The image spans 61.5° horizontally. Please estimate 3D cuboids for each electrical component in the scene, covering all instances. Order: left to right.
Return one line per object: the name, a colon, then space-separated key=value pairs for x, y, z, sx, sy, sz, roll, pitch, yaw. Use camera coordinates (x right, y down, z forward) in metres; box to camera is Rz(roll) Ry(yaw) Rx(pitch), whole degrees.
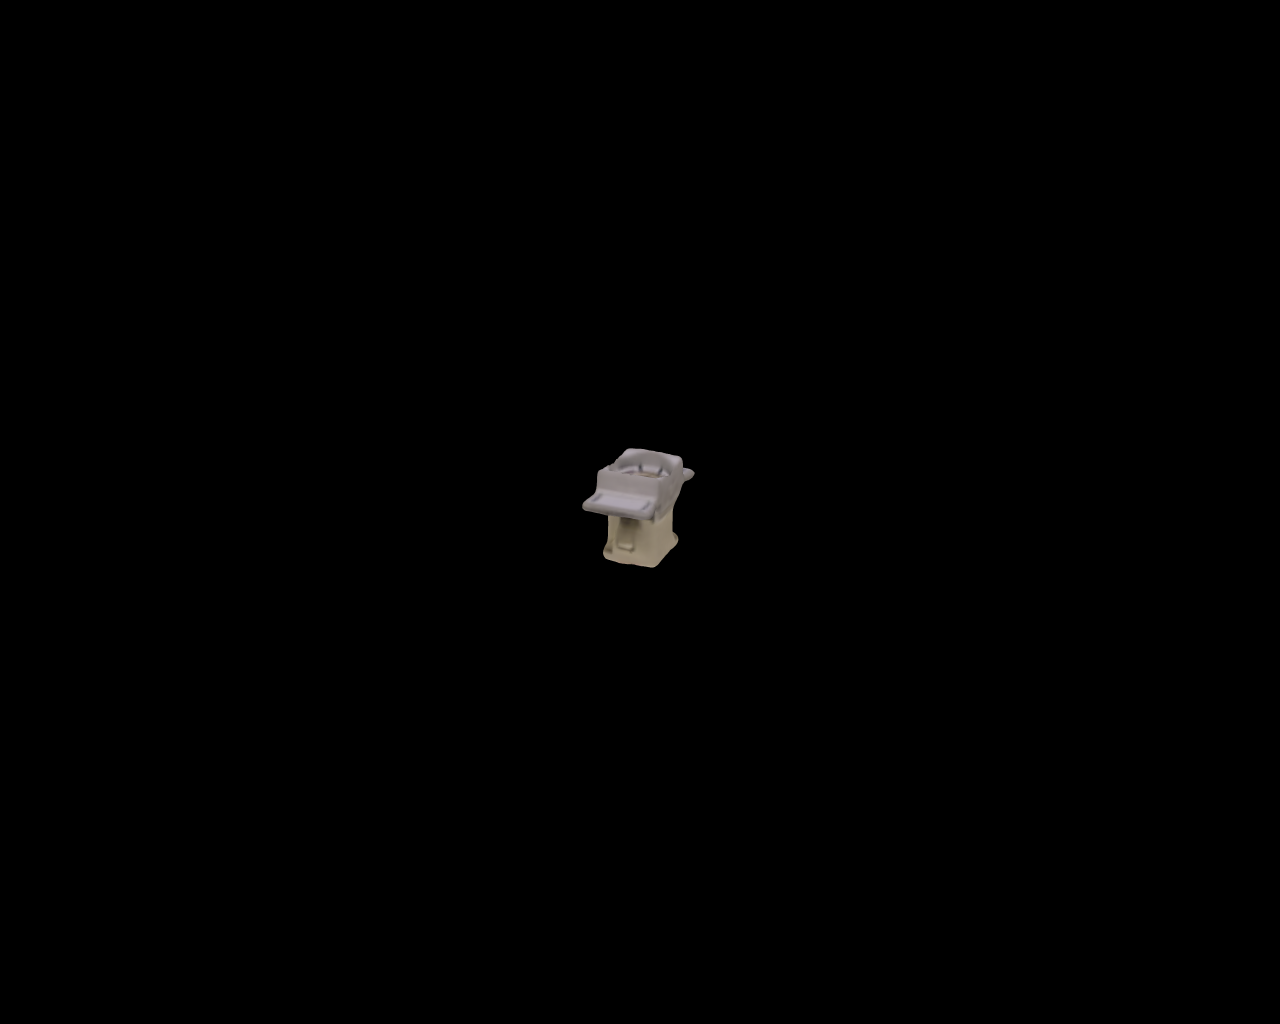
electrical component: x=0.001 y=-0.003 z=0.650 sx=0.042 sy=0.063 sz=0.081 roll=10 pitch=24 yaw=22
